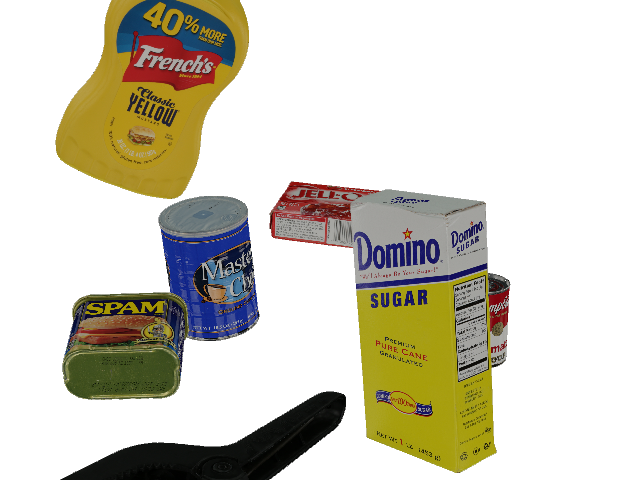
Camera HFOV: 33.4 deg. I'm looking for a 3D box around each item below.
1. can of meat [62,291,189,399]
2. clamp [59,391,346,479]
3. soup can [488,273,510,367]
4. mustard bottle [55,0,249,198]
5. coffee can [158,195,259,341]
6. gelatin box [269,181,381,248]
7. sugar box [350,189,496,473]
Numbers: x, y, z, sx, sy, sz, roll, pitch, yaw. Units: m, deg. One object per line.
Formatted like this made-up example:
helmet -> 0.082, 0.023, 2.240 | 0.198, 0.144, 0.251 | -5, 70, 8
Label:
can of meat -> -0.166, 0.091, 0.914 | 0.102, 0.057, 0.084 | -1, 29, -3
clamp -> -0.051, 0.132, 0.575 | 0.209, 0.036, 0.165 | -1, 20, -14
soup can -> 0.199, 0.099, 1.324 | 0.068, 0.102, 0.068 | -1, 19, 0
mustard bottle -> -0.102, -0.127, 0.722 | 0.096, 0.192, 0.058 | 20, 21, -21
coffee can -> -0.129, 0.031, 1.247 | 0.103, 0.140, 0.103 | -4, 25, 2
gelatin box -> 0.007, -0.024, 0.942 | 0.089, 0.030, 0.073 | 7, 25, 11
sugar box -> 0.068, 0.058, 0.719 | 0.048, 0.176, 0.094 | -18, 18, -38
